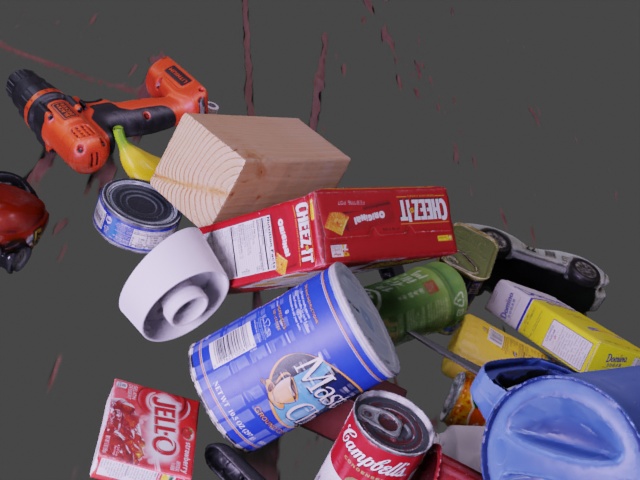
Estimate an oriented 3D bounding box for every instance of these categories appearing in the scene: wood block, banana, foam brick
[{"bbox_3d":[-0.069,-0.073,1.142,0.091,0.090,0.205,40,23,22],"label":"wood block"},{"bbox_3d":[-0.148,-0.083,1.161,0.037,0.070,0.197,22,15,33],"label":"banana"},{"bbox_3d":[0.028,0.147,0.939,0.078,0.051,0.053,25,30,2],"label":"foam brick"}]

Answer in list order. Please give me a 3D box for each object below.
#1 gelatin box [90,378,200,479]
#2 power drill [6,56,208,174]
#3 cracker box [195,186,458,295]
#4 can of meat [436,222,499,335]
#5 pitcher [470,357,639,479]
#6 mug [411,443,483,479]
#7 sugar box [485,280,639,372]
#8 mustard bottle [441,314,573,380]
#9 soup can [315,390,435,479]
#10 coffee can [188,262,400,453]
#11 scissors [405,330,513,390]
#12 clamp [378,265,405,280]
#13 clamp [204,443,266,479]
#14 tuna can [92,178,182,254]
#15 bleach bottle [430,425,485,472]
[{"bbox_3d":[-0.134,0.154,0.834,0.073,0.030,0.089,18,31,-12],"label":"gelatin box"},{"bbox_3d":[-0.234,-0.150,1.185,0.187,0.057,0.185,-21,48,-31],"label":"power drill"},{"bbox_3d":[-0.007,0.001,0.998,0.163,0.214,0.072,-5,84,-40],"label":"cracker box"},{"bbox_3d":[0.145,0.042,1.153,0.057,0.084,0.102,27,30,4],"label":"can of meat"},{"bbox_3d":[0.237,0.156,0.862,0.242,0.145,0.149,-1,78,-52],"label":"pitcher"},{"bbox_3d":[0.104,0.229,0.837,0.081,0.093,0.117,28,46,-4],"label":"mug"},{"bbox_3d":[0.262,0.098,1.123,0.093,0.048,0.176,19,12,-31],"label":"sugar box"},{"bbox_3d":[0.218,0.146,1.067,0.191,0.058,0.096,27,20,5],"label":"mustard bottle"},{"bbox_3d":[0.039,0.179,0.846,0.068,0.102,0.068,18,31,-11],"label":"soup can"},{"bbox_3d":[-0.020,0.096,0.865,0.103,0.140,0.103,57,11,-18],"label":"coffee can"},{"bbox_3d":[0.180,0.129,0.996,0.202,0.016,0.096,37,32,19],"label":"scissors"},{"bbox_3d":[0.050,-0.006,1.208,0.164,0.036,0.209,27,29,7],"label":"clamp"},{"bbox_3d":[-0.029,0.226,0.790,0.171,0.039,0.120,24,41,6],"label":"clamp"},{"bbox_3d":[-0.184,-0.025,1.076,0.086,0.034,0.086,18,31,-11],"label":"tuna can"},{"bbox_3d":[0.197,0.225,0.927,0.251,0.068,0.102,21,27,-2],"label":"bleach bottle"}]
